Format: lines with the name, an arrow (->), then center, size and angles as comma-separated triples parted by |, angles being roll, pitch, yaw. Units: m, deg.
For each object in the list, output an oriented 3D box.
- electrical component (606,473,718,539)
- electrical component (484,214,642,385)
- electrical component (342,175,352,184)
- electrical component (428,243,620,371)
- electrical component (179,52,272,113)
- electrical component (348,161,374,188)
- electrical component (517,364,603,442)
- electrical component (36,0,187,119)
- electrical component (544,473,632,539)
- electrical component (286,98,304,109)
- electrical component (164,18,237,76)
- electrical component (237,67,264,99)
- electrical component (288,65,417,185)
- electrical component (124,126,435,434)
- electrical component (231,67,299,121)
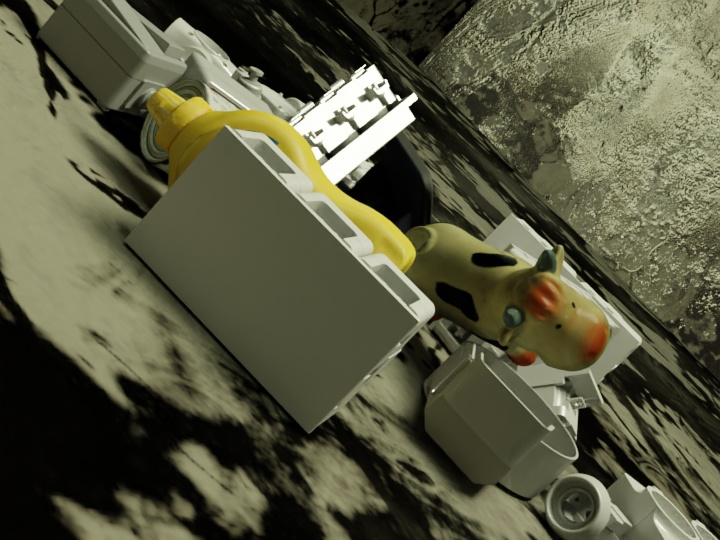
electrical component -> 0.240, 0.239, 0.775 | 0.105, 0.060, 0.186 | 38, 14, -22
electrical component -> 0.194, 0.044, 1.140 | 0.186, 0.105, 0.060 | 47, 14, 15
electrical component -> -0.044, -0.100, 1.022 | 0.066, 0.048, 0.055 | 27, 29, -51
electrical component -> 0.161, 0.057, 1.004 | 0.186, 0.105, 0.060 | 25, 23, -53
electrical component -> -0.106, -0.109, 0.828 | 0.096, 0.061, 0.061 | 33, 17, -37
electrical component -> -0.004, -0.087, 1.104 | 0.063, 0.042, 0.081 | 48, 15, 11
electrical component -> 0.157, 0.112, 0.896 | 0.042, 0.081, 0.063 | 59, 31, -36
electrical component -> -0.173, -0.157, 0.782 | 0.096, 0.061, 0.062 | 46, 14, 11
electrical component -> 0.163, 0.175, 0.779 | 0.066, 0.048, 0.055 | 53, 9, 36
electrical component -> -0.059, -0.153, 1.148 | 0.078, 0.040, 0.040 | 26, 22, -52
electrical component -> -0.150, -0.184, 0.969 | 0.077, 0.044, 0.079 | 42, 13, -9
electrical component -> -0.102, -0.130, 0.885 | 0.040, 0.078, 0.040 | 26, 19, -10
electrical component -> -0.020, -0.116, 0.899 | 0.079, 0.121, 0.063 | -16, -68, 55
electrical component -> -0.043, 0.003, 0.609 | 0.150, 0.089, 0.062 | 45, 13, 7
electrical component -> -0.090, -0.129, 0.953 | 0.062, 0.061, 0.096 | 25, 16, -48
